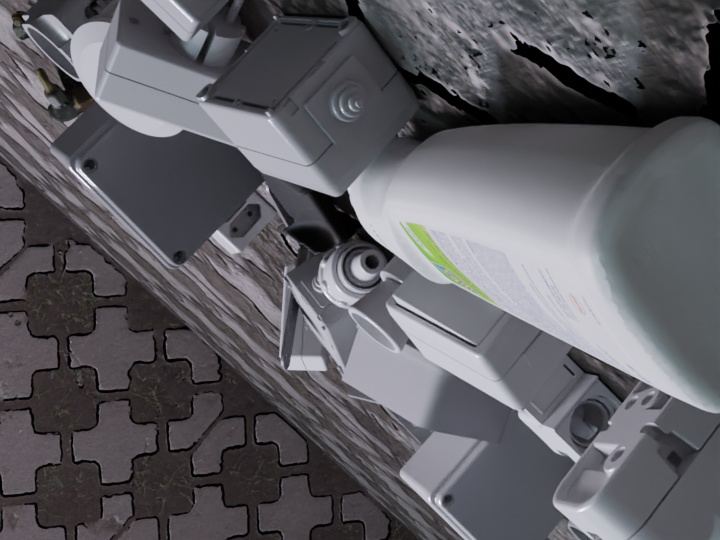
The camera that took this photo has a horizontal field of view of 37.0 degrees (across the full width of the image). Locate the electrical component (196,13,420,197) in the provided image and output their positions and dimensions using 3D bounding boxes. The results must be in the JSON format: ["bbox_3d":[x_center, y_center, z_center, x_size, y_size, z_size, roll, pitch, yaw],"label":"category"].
[{"bbox_3d":[-0.019,-0.074,0.497,0.061,0.061,0.096,49,166,-31],"label":"electrical component"}]

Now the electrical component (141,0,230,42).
[{"bbox_3d":[-0.086,-0.152,0.465,0.083,0.047,0.076,43,168,-10],"label":"electrical component"}]

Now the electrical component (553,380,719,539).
[{"bbox_3d":[0.145,0.092,0.498,0.059,0.095,0.054,42,168,-2],"label":"electrical component"}]

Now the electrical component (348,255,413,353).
[{"bbox_3d":[0.026,0.020,0.706,0.045,0.055,0.045,39,168,10],"label":"electrical component"}]

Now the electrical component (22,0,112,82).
[{"bbox_3d":[-0.183,-0.162,0.709,0.050,0.055,0.089,48,166,-29],"label":"electrical component"}]

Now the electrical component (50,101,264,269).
[{"bbox_3d":[-0.128,-0.077,0.718,0.108,0.108,0.056,50,168,-35],"label":"electrical component"}]

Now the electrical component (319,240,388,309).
[{"bbox_3d":[0.000,0.000,0.746,0.048,0.048,0.062,42,162,-5],"label":"electrical component"}]

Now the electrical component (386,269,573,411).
[{"bbox_3d":[0.062,0.021,0.582,0.096,0.061,0.061,28,162,48],"label":"electrical component"}]

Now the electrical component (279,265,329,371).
[{"bbox_3d":[-0.027,0.042,0.932,0.076,0.083,0.047,1,162,4],"label":"electrical component"}]

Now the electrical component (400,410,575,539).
[{"bbox_3d":[0.105,0.150,0.800,0.108,0.108,0.056,48,169,-29],"label":"electrical component"}]

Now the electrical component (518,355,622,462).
[{"bbox_3d":[0.133,0.092,0.663,0.081,0.042,0.064,45,169,-12],"label":"electrical component"}]

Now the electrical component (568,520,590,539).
[{"bbox_3d":[0.184,0.174,0.758,0.078,0.057,0.058,42,168,-3],"label":"electrical component"}]

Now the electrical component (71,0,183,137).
[{"bbox_3d":[-0.123,-0.122,0.626,0.080,0.051,0.080,22,144,16],"label":"electrical component"}]

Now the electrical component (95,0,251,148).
[{"bbox_3d":[-0.083,-0.115,0.551,0.083,0.075,0.047,17,-142,-23],"label":"electrical component"}]

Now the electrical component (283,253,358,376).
[{"bbox_3d":[-0.011,0.024,0.818,0.061,0.061,0.096,50,169,33],"label":"electrical component"}]

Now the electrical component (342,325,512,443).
[{"bbox_3d":[0.050,0.071,0.749,0.078,0.057,0.113,16,-176,-34],"label":"electrical component"}]

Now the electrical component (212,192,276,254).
[{"bbox_3d":[-0.124,-0.058,0.916,0.083,0.047,0.076,44,168,-12],"label":"electrical component"}]
